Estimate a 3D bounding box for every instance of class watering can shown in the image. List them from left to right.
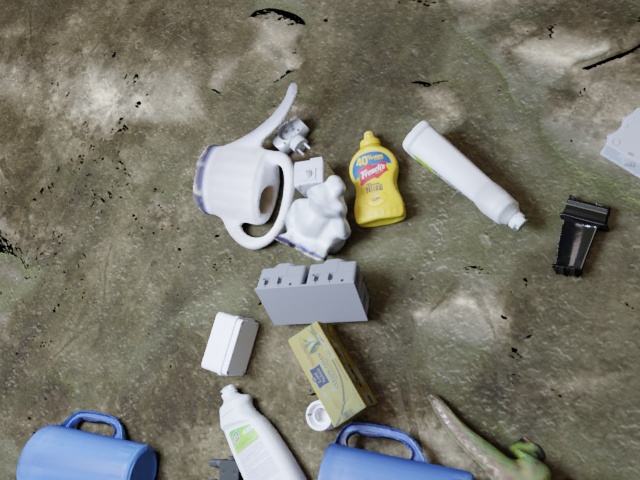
[{"bbox_3d":[-0.148,-0.158,1.077,0.225,0.104,0.347,10,94,22],"label":"watering can"}]

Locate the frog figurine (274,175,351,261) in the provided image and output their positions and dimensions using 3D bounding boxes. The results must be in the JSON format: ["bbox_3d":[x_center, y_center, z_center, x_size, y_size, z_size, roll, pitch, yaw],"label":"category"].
[{"bbox_3d":[0.003,-0.050,0.990,0.139,0.122,0.159,29,98,42],"label":"frog figurine"}]

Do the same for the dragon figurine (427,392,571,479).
[{"bbox_3d":[0.291,0.376,0.709,0.414,0.241,0.122,37,96,23],"label":"dragon figurine"}]
